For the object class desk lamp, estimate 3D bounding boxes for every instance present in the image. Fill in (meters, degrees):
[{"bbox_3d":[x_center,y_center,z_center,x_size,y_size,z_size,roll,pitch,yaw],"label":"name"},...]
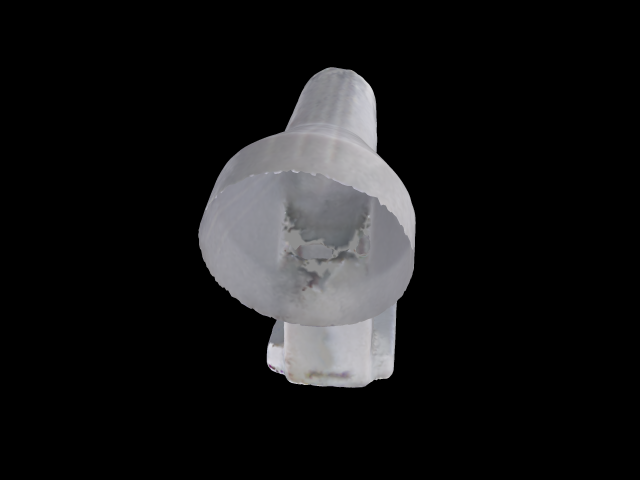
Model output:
[{"bbox_3d":[0.004,0.001,0.400,0.118,0.214,0.203,4,30,7],"label":"desk lamp"}]
